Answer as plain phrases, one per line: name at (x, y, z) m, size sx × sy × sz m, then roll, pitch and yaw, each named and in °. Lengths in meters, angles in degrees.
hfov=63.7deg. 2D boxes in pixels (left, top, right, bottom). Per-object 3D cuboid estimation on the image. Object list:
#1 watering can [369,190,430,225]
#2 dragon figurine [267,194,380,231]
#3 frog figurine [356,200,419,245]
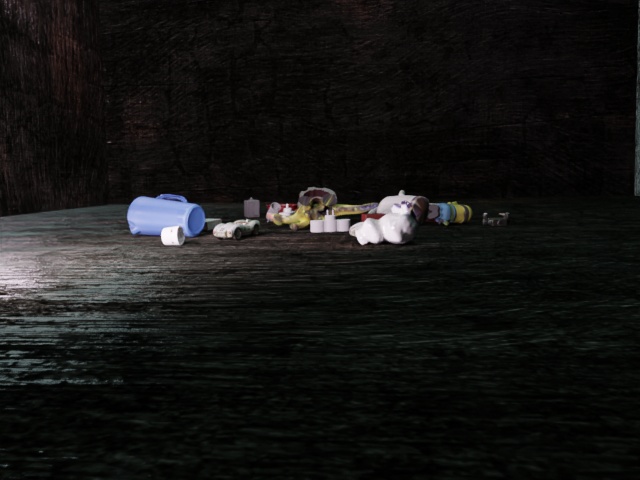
watering can at (0.321, -0.132, 1.988) m, size 0.224 × 0.102 × 0.353 m, roll 2°, pitch 25°, yaw 37°
dragon figurine at (0.006, -0.096, 1.911) m, size 0.410 × 0.122 × 0.242 m, roll -3°, pitch -2°, yaw -1°
frog figurine at (0.185, -0.025, 1.409) m, size 0.160 × 0.121 × 0.138 m, roll -40°, pitch 25°, yaw -11°
